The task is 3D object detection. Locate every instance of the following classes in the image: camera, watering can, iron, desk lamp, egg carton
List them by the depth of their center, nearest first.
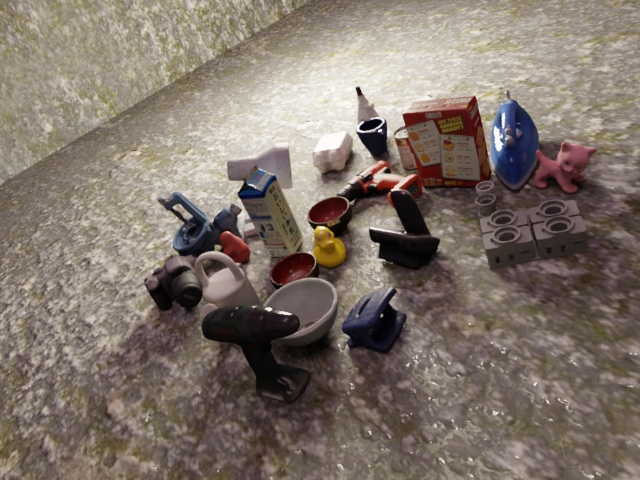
[{"bbox_3d":[-0.197,0.108,1.217,0.101,0.194,0.172,-22,34,2],"label":"watering can"},{"bbox_3d":[0.456,-0.244,1.361,0.118,0.142,0.258,-7,37,22],"label":"iron"},{"bbox_3d":[-0.348,0.107,1.393,0.143,0.101,0.136,-29,34,-9],"label":"camera"},{"bbox_3d":[-0.143,-0.139,1.507,0.203,0.214,0.118,-18,34,8],"label":"desk lamp"},{"bbox_3d":[0.039,-0.264,1.701,0.107,0.069,0.150,-6,37,24],"label":"egg carton"}]

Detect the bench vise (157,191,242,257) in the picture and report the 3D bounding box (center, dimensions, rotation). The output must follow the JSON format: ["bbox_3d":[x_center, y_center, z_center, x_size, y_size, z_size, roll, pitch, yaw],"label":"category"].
[{"bbox_3d":[-0.316,-0.055,1.488,0.121,0.220,0.208,18,52,45],"label":"bench vise"}]

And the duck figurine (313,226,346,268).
[{"bbox_3d":[0.012,0.005,1.333,0.077,0.086,0.104,-27,34,-5],"label":"duck figurine"}]

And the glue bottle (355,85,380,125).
[{"bbox_3d":[0.138,-0.381,1.709,0.077,0.173,0.037,3,42,34],"label":"glue bottle"}]

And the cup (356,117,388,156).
[{"bbox_3d":[0.164,-0.286,1.634,0.092,0.095,0.117,-31,35,-11],"label":"cup"}]

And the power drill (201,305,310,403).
[{"bbox_3d":[-0.100,0.195,1.027,0.228,0.209,0.076,3,42,34],"label":"power drill"}]

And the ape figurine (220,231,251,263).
[{"bbox_3d":[-0.223,0.016,1.452,0.075,0.092,0.078,7,44,37],"label":"ape figurine"}]

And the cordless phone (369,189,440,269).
[{"bbox_3d":[0.165,-0.041,1.216,0.147,0.185,0.094,10,46,40],"label":"cordless phone"}]

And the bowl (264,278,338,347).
[{"bbox_3d":[-0.033,0.158,1.159,0.167,0.075,0.167,-16,35,11],"label":"bowl"}]

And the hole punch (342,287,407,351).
[{"bbox_3d":[0.095,0.145,1.086,0.100,0.091,0.109,6,44,37],"label":"hole punch"}]

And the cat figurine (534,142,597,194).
[{"bbox_3d":[0.526,-0.168,1.237,0.127,0.118,0.067,16,50,44],"label":"cat figurine"}]
